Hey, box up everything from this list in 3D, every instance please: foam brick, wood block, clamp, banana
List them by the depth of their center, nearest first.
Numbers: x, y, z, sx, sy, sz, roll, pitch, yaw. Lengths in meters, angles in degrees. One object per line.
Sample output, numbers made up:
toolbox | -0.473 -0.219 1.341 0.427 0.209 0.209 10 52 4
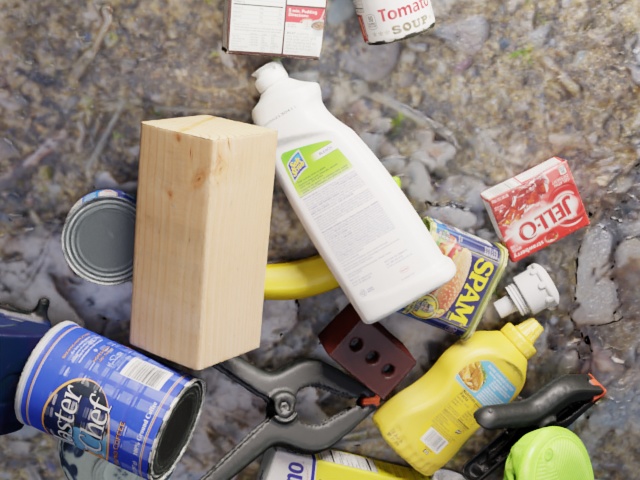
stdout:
wood block | -0.106 -0.001 0.960 0.090 0.090 0.206 -15 116 -52
banana | 0.006 0.015 1.033 0.198 0.037 0.069 -30 92 -2
clamp | -0.045 0.156 1.049 0.209 0.036 0.164 -9 83 -18
foam brick | 0.047 0.108 1.057 0.078 0.051 0.053 40 96 -18
clamp | 0.218 0.191 1.105 0.171 0.039 0.120 -14 144 -25

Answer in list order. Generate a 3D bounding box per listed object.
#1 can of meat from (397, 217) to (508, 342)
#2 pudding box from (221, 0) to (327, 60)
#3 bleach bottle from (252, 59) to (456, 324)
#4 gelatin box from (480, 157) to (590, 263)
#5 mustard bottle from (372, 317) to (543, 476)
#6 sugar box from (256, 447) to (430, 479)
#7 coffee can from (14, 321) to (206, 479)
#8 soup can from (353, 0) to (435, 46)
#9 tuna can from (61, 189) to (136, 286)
can of meat | 0.123 0.037 1.048 0.084 0.057 0.102 22 100 -13
pudding box | -0.039 -0.220 0.952 0.090 0.039 0.113 3 104 -11
bleach bottle | 0.020 -0.054 0.977 0.102 0.068 0.251 -30 93 10
gelatin box | 0.214 -0.031 1.058 0.089 0.030 0.073 -26 109 -2
mustard bottle | 0.150 0.149 1.083 0.191 0.058 0.096 -42 123 3
sugar box | 0.020 0.268 1.103 0.176 0.048 0.093 14 103 -15
coffee can | -0.189 0.147 0.971 0.140 0.102 0.103 21 103 13
soup can | 0.059 -0.232 0.950 0.068 0.068 0.102 -19 110 -5
tuna can | -0.195 -0.003 0.989 0.086 0.034 0.086 -3 107 -10
